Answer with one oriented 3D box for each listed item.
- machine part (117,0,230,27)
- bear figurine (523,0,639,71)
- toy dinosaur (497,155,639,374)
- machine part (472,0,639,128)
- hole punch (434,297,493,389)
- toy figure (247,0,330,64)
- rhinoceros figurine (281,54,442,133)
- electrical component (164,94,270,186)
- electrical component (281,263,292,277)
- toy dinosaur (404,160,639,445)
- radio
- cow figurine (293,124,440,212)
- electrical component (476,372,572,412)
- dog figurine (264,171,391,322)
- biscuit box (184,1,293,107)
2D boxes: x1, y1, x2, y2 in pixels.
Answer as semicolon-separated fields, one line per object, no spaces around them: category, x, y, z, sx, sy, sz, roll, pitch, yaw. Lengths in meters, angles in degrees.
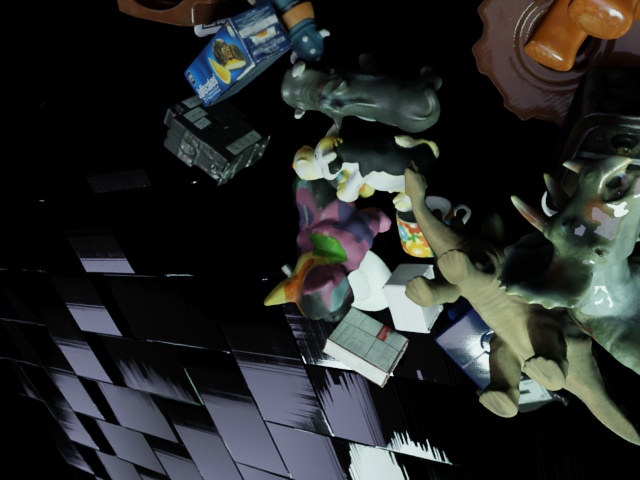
machine part;-0.191;-0.382;0.668;0.202;0.087;0.200;20;130;25
bear figurine;0.279;-0.157;0.395;0.196;0.120;0.132;33;92;-3
toy dinosaur;0.310;0.064;0.535;0.131;0.404;0.192;-53;46;7
machine part;0.237;-0.196;0.516;0.180;0.056;0.179;19;131;24
hole punch;0.232;0.128;0.728;0.142;0.092;0.115;47;132;3
toy figure;-0.042;-0.284;0.650;0.064;0.058;0.154;-25;105;38
rhinoceros figurine;0.048;-0.167;0.633;0.191;0.112;0.073;15;131;16
electrical component;-0.157;-0.153;0.784;0.134;0.115;0.058;40;131;5
electrical component;-0.024;0.072;0.915;0.094;0.021;0.063;51;135;-5
toy dinosaur;0.244;0.096;0.614;0.105;0.198;0.471;-31;98;45
radio;0.334;-0.074;0.475;0.230;0.073;0.131;10;146;17
cow figurine;0.055;-0.097;0.655;0.167;0.068;0.098;10;144;-10
electrical component;0.288;0.205;0.768;0.075;0.048;0.119;52;135;-6
dog figurine;-0.001;-0.002;0.709;0.108;0.219;0.191;-17;110;38
biscuit box;-0.112;-0.230;0.690;0.059;0.063;0.203;60;154;-13
